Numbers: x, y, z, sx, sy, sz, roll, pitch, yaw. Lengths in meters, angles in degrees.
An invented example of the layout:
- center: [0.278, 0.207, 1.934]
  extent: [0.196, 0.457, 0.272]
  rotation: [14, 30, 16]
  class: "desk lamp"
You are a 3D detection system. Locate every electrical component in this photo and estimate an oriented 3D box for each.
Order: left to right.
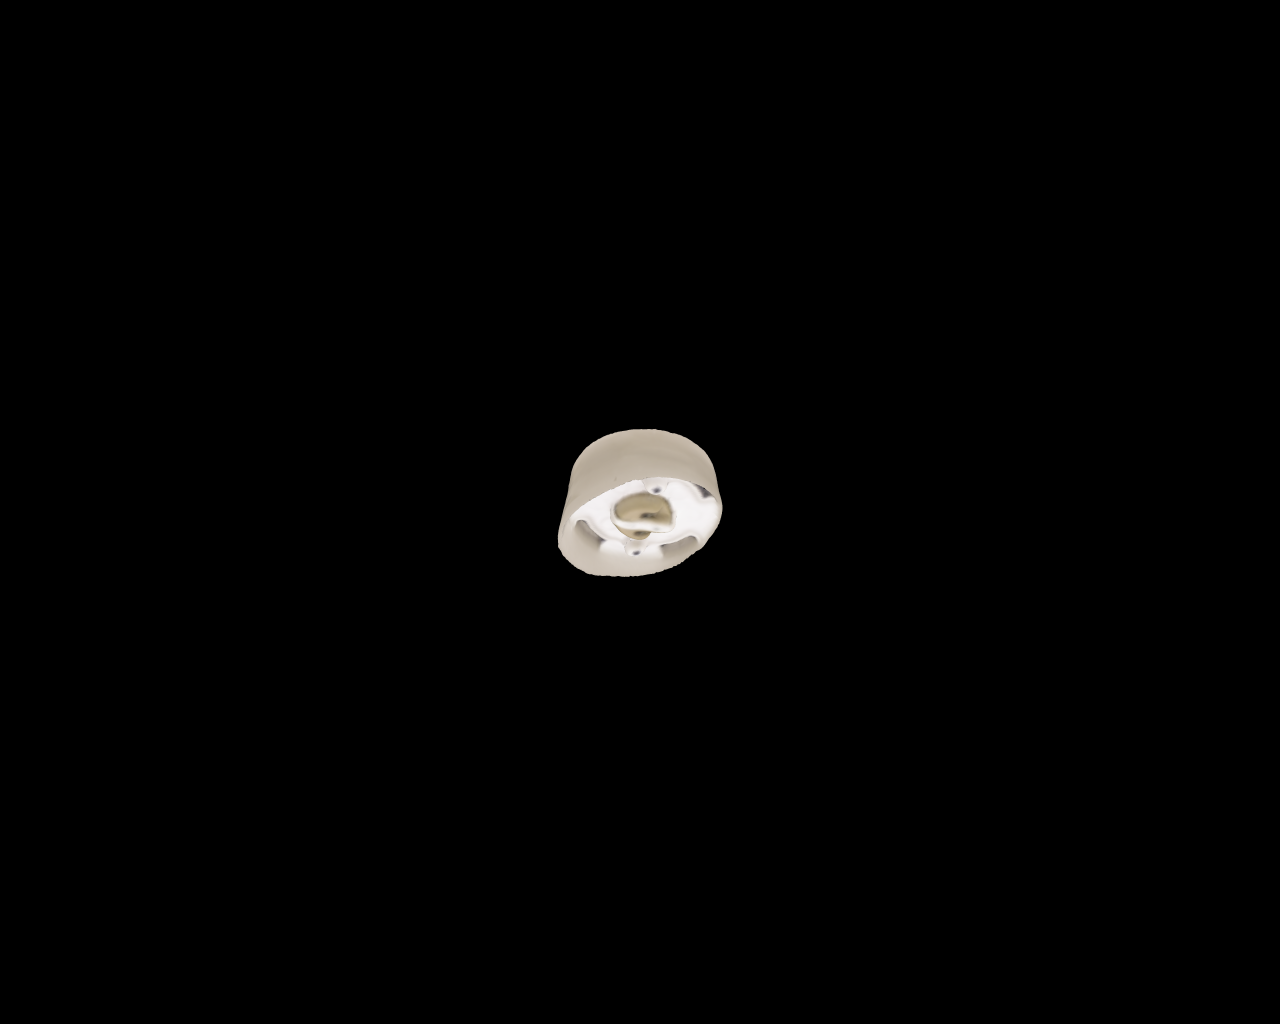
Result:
- center: [0.001, -0.003, 0.650]
  extent: [0.099, 0.064, 0.099]
  rotation: [0, -40, 0]
  class: "electrical component"
